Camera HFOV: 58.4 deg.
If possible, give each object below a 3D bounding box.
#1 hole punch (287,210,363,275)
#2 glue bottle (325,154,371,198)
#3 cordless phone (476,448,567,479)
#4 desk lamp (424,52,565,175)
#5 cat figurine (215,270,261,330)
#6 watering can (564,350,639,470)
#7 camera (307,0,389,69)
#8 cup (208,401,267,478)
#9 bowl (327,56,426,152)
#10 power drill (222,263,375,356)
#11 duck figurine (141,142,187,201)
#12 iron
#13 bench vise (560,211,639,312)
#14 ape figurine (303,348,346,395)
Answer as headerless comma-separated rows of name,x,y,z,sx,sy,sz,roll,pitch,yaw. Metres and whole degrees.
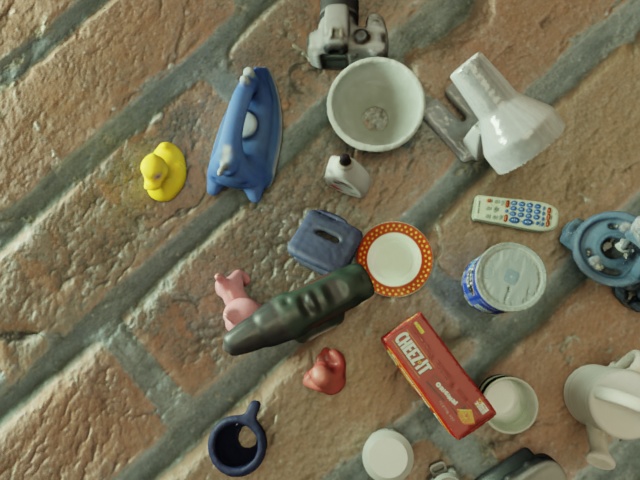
hole punch,0.009,0.003,0.955,0.108,0.091,0.101,24,84,8
glue bottle,0.042,-0.111,0.929,0.078,0.173,0.037,18,83,8
cordless phone,0.301,0.382,0.825,0.147,0.185,0.094,-38,80,-1
desk lamp,0.263,-0.192,0.903,0.118,0.213,0.203,-41,80,-2
cat figurine,-0.135,0.108,0.938,0.067,0.118,0.128,-31,80,0
watering can,0.435,0.245,0.831,0.101,0.194,0.173,4,82,6
camera,0.049,-0.382,1.007,0.143,0.101,0.137,1,81,5
cup,-0.118,0.309,0.917,0.091,0.095,0.118,22,84,8
bowl,0.097,-0.224,0.992,0.167,0.075,0.167,-1,81,5
power drill,-0.025,0.114,0.882,0.229,0.208,0.075,-29,80,0
duck figurine,-0.281,-0.126,1.002,0.077,0.086,0.105,10,82,6
iron,-0.130,-0.202,0.973,0.118,0.141,0.258,9,82,6
bench vise,0.479,0.025,0.848,0.207,0.220,0.121,25,84,8
ape figurine,0.007,0.216,0.922,0.078,0.092,0.076,-24,80,1
